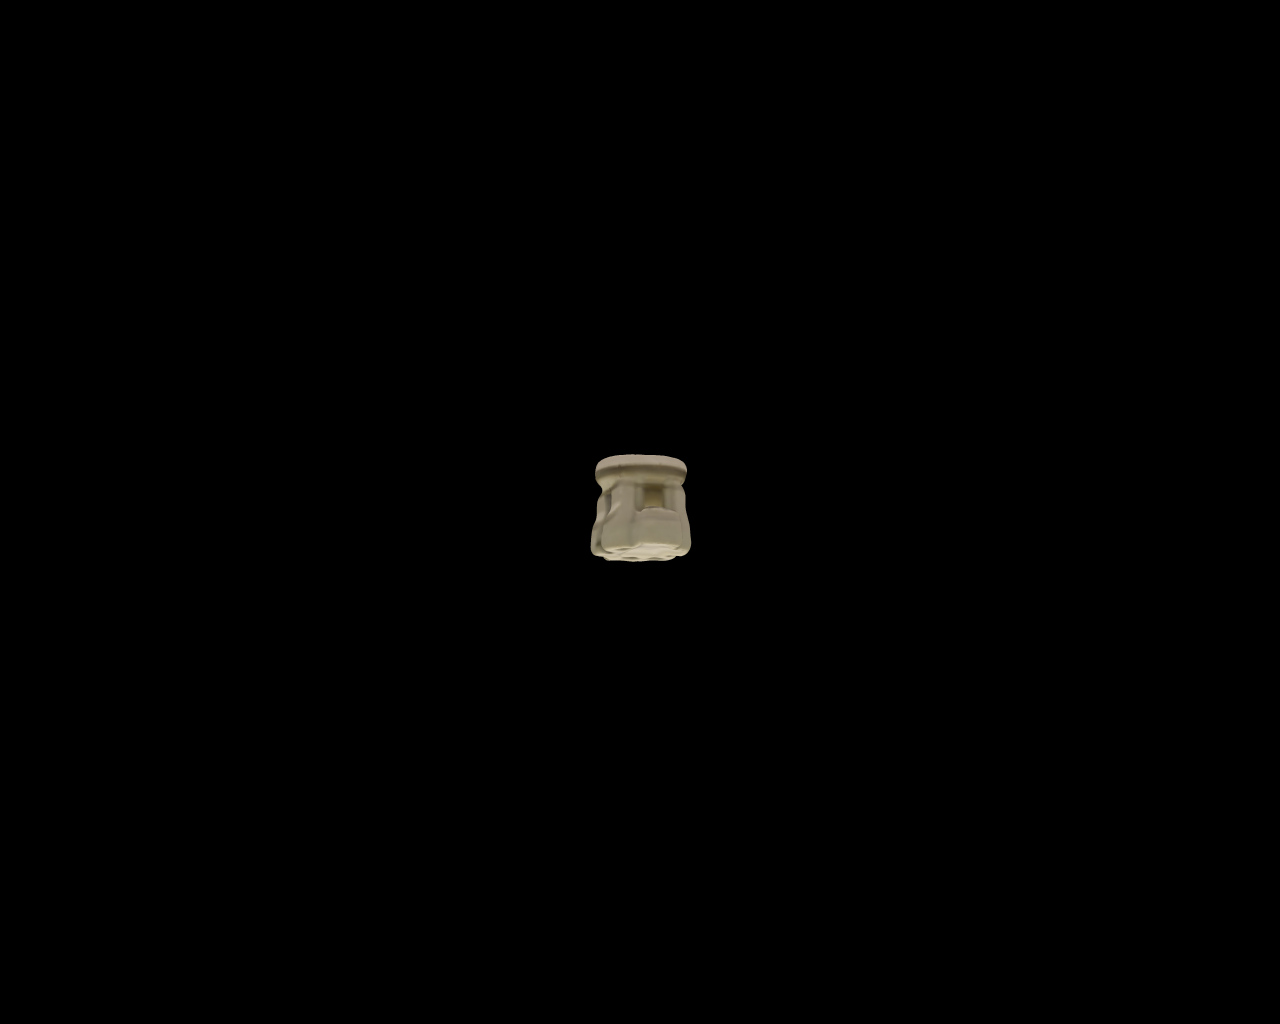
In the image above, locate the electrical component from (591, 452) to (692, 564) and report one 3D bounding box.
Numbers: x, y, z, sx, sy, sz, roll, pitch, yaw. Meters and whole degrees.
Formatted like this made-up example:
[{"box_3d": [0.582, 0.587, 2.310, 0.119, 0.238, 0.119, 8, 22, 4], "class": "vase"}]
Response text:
[{"box_3d": [0.001, -0.003, 0.650, 0.058, 0.057, 0.078, 4, -12, -19], "class": "electrical component"}]
